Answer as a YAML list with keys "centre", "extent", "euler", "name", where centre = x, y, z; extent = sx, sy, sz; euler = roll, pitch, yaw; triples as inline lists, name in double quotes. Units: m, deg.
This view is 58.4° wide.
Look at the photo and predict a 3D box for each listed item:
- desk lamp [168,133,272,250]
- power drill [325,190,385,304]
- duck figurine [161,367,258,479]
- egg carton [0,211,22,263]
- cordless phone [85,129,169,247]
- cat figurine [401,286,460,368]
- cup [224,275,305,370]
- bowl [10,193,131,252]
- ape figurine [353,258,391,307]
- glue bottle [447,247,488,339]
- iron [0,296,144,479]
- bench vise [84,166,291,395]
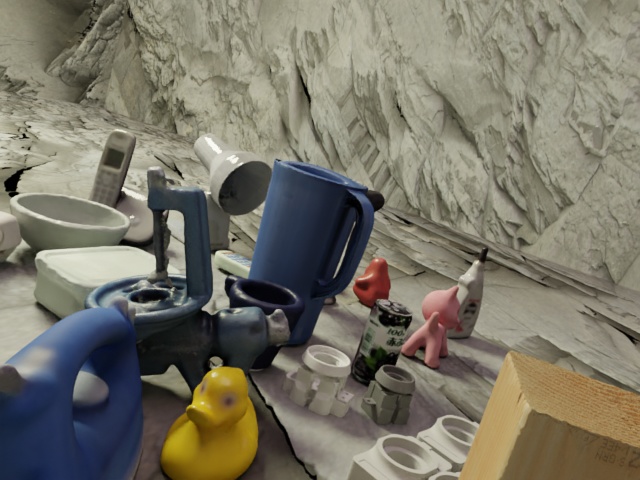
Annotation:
- centre: [-0.202, -0.089, 1.109]
  extent: [0.202, 0.213, 0.118]
  euler: [27, 15, 39]
  name: "desk lamp"
- centre: [0.009, 0.004, 0.994]
  extent: [0.075, 0.208, 0.230]
  euler: [27, 15, 40]
  name: "power drill"
- centre: [-0.085, 0.149, 0.493]
  extent: [0.077, 0.086, 0.105]
  euler: [21, 12, 18]
  name: "duck figurine"
- centre: [-0.451, -0.002, 0.713]
  extent: [0.107, 0.069, 0.150]
  euler: [17, 12, -1]
  name: "egg carton"
- centre: [-0.333, -0.092, 1.006]
  extent: [0.147, 0.185, 0.094]
  euler: [17, 12, 2]
  name: "cordless phone"
- centre: [0.185, 0.125, 0.906]
  extent: [0.067, 0.118, 0.128]
  euler: [21, 12, 18]
  name: "cat figurine"
- centre: [-0.083, 0.101, 0.697]
  extent: [0.117, 0.095, 0.092]
  euler: [25, 14, 33]
  name: "cup"
- centre: [-0.374, -0.011, 0.852]
  extent: [0.167, 0.075, 0.167]
  euler: [16, 12, -3]
  name: "bowl"
- centre: [0.104, 0.077, 1.078]
  extent: [0.078, 0.092, 0.076]
  euler: [13, 12, -17]
  name: "ape figurine"
- centre: [0.269, 0.094, 1.034]
  extent: [0.078, 0.173, 0.037]
  euler: [5, 17, -44]
  name: "glue bottle"
- centre: [-0.178, 0.108, 0.416]
  extent: [0.118, 0.141, 0.258]
  euler: [17, 12, -1]
  name: "iron"
- centre: [-0.131, 0.045, 0.580]
  extent: [0.208, 0.220, 0.121]
  euler: [10, 14, -31]
  name: "bench vise"
